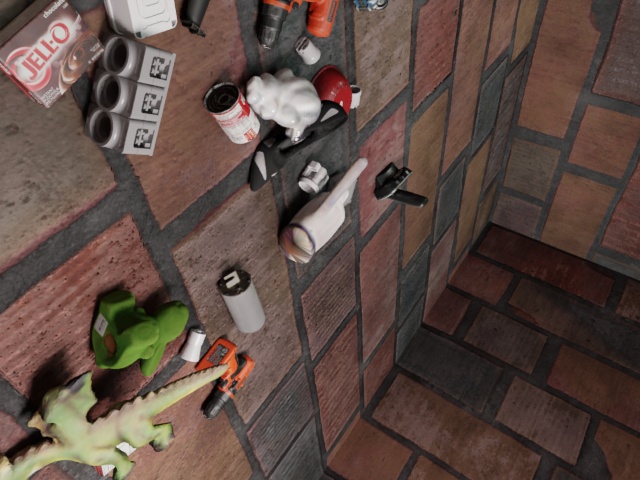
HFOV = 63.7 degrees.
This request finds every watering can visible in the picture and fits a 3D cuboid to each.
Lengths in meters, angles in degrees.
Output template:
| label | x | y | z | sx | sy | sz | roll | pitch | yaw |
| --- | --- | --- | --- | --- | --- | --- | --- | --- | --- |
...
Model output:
| label | x | y | z | sx | sy | sz | roll | pitch | yaw |
| --- | --- | --- | --- | --- | --- | --- | --- | --- | --- |
| watering can | 0.004 | -0.065 | 1.286 | 0.228 | 0.104 | 0.341 | -48 | 174 | -29 |

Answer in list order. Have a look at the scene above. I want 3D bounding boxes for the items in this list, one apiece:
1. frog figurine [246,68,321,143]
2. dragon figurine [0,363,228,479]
| label | x | y | z | sx | sy | sz | roll | pitch | yaw |
| --- | --- | --- | --- | --- | --- | --- | --- | --- | --- |
| frog figurine | -0.074 | -0.284 | 1.013 | 0.157 | 0.122 | 0.140 | 41 | 43 | -54 |
| dragon figurine | -0.371 | 0.304 | 0.895 | 0.413 | 0.124 | 0.237 | -39 | 144 | -12 |
